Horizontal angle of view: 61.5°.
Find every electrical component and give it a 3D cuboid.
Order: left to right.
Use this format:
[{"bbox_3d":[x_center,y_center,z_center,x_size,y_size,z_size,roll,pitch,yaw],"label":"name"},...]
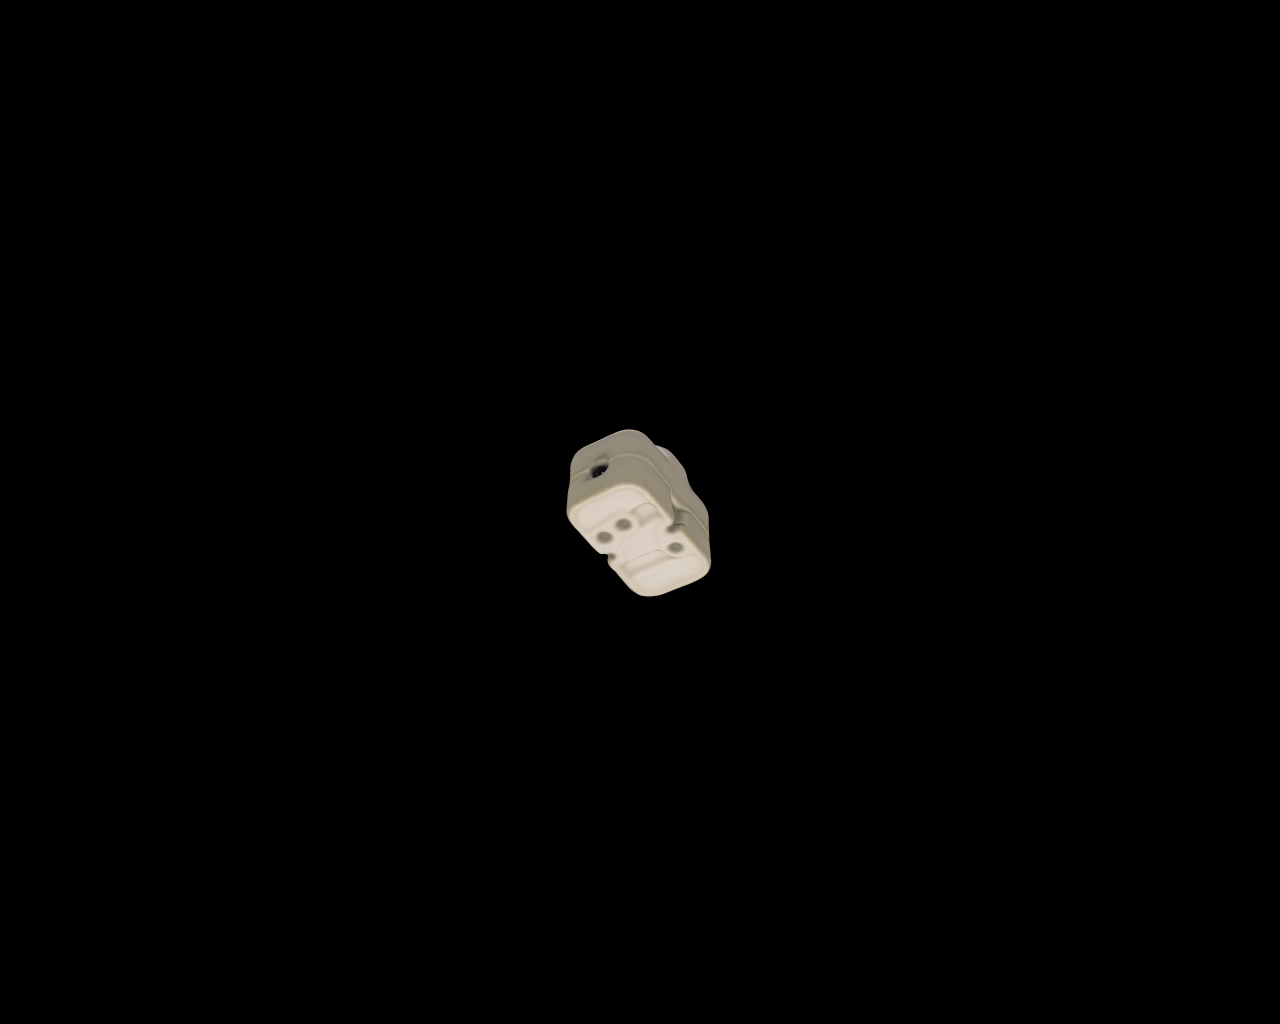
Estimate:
[{"bbox_3d":[0.001,-0.003,0.650,0.053,0.059,0.095,-24,-50,22],"label":"electrical component"}]
